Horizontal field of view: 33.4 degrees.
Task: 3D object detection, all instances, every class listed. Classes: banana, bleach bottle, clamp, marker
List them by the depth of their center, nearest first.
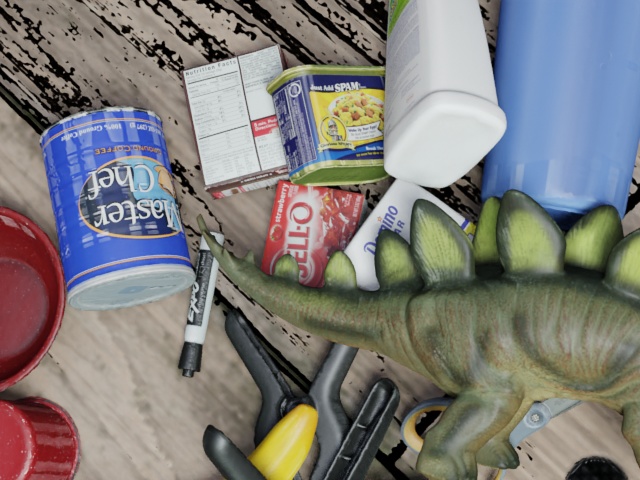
[{"bbox_3d":[0.000,0.207,0.792,0.164,0.036,0.210,-17,109,-30],"label":"clamp"},{"bbox_3d":[-0.081,0.193,0.805,0.198,0.037,0.069,-25,111,0],"label":"banana"},{"bbox_3d":[0.090,-0.169,0.838,0.068,0.103,0.251,14,56,-20],"label":"bleach bottle"},{"bbox_3d":[-0.024,0.128,0.845,0.120,0.039,0.171,3,81,22],"label":"clamp"},{"bbox_3d":[-0.099,0.053,0.882,0.020,0.020,0.121,7,79,11],"label":"marker"}]

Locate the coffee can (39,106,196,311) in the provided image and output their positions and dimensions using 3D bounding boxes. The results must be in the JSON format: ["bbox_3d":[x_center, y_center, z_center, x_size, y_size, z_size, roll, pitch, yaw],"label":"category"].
[{"bbox_3d":[-0.165,-0.024,0.867,0.103,0.102,0.140,-15,76,6],"label":"coffee can"}]

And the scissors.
[{"bbox_3d":[0.140,0.121,0.790,0.096,0.016,0.202,43,110,6],"label":"scissors"}]

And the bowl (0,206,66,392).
[{"bbox_3d":[-0.280,0.054,0.895,0.162,0.055,0.162,-2,78,9],"label":"bowl"}]

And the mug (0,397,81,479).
[{"bbox_3d":[-0.241,0.178,0.848,0.093,0.081,0.117,-44,75,-2],"label":"mug"}]

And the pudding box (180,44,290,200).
[{"bbox_3d":[-0.062,-0.100,0.900,0.090,0.039,0.113,-14,74,7],"label":"pudding box"}]

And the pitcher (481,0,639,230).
[{"bbox_3d":[0.204,-0.132,0.823,0.149,0.144,0.243,7,83,23],"label":"pitcher"}]

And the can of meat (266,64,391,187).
[{"bbox_3d":[0.015,-0.091,0.857,0.101,0.058,0.084,-5,77,-33],"label":"can of meat"}]

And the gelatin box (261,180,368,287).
[{"bbox_3d":[-0.006,0.001,0.872,0.073,0.030,0.089,10,80,11],"label":"gelatin box"}]

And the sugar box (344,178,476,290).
[{"bbox_3d":[0.106,0.037,0.825,0.176,0.048,0.093,36,85,6],"label":"sugar box"}]
